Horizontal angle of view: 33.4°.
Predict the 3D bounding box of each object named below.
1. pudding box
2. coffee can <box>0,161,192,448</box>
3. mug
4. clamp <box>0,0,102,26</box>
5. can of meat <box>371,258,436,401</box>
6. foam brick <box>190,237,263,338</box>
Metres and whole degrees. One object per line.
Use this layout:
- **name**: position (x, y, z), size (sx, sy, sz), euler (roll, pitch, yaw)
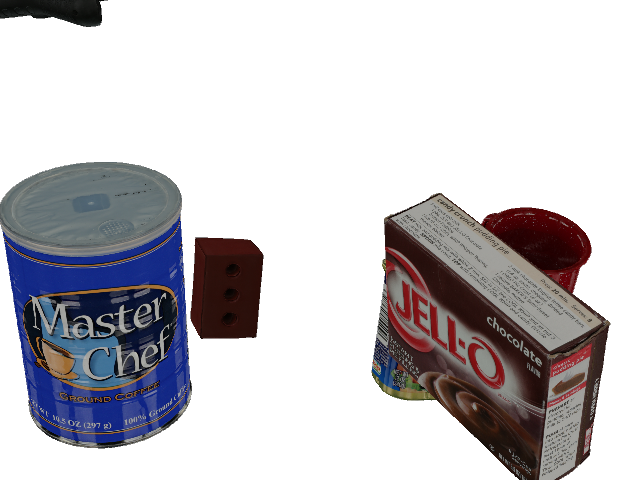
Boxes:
- **pudding box**: position (0.075, 0.044, 0.483), size (0.039, 0.090, 0.114), euler (-28, 45, -24)
- **coffee can**: position (-0.131, 0.037, 0.640), size (0.103, 0.140, 0.103), euler (1, 30, -1)
- **mug**: position (0.179, 0.023, 0.956), size (0.093, 0.081, 0.117), euler (-17, 43, -26)
- **clamp**: position (-0.196, -0.188, 0.799), size (0.172, 0.039, 0.120), euler (12, 24, 28)
- **can of meat**: position (0.088, 0.060, 0.724), size (0.102, 0.084, 0.057), euler (2, 17, -19)
- **foam brick**: position (-0.083, 0.041, 0.938), size (0.053, 0.078, 0.051), euler (0, 15, -17)
